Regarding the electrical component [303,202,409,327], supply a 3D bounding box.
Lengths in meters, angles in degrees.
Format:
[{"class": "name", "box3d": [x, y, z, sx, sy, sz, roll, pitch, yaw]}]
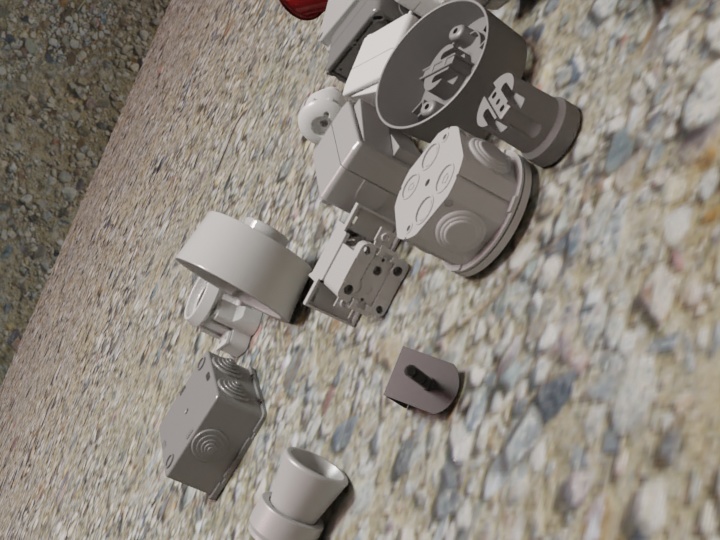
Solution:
[{"class": "electrical component", "box3d": [0.000, 0.000, 0.748, 0.081, 0.042, 0.064, -62, 22, 5]}]

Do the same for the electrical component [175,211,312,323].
[{"class": "electrical component", "box3d": [-0.091, -0.009, 0.893, 0.060, 0.108, 0.108, -61, 20, -9]}]

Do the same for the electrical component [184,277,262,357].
[{"class": "electrical component", "box3d": [-0.125, 0.033, 0.989, 0.058, 0.057, 0.078, -35, 34, 52]}]

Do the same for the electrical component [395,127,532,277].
[{"class": "electrical component", "box3d": [0.060, -0.041, 0.636, 0.080, 0.051, 0.080, -50, 24, 33]}]

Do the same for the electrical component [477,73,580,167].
[{"class": "electrical component", "box3d": [0.095, -0.086, 0.612, 0.040, 0.046, 0.040, -50, 24, 33]}]

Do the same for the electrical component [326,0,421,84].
[{"class": "electrical component", "box3d": [0.016, -0.191, 0.906, 0.096, 0.062, 0.061, -44, 28, 42]}]

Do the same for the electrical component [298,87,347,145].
[{"class": "electrical component", "box3d": [-0.030, -0.147, 0.994, 0.048, 0.048, 0.062, -50, 18, 34]}]

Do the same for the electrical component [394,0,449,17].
[{"class": "electrical component", "box3d": [0.061, -0.246, 0.864, 0.061, 0.061, 0.096, -45, 27, 41]}]

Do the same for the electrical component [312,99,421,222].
[{"class": "electrical component", "box3d": [0.007, -0.082, 0.799, 0.061, 0.062, 0.096, -55, 22, 22]}]

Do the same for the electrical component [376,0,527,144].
[{"class": "electrical component", "box3d": [0.062, -0.129, 0.717, 0.099, 0.064, 0.099, -50, 25, 33]}]

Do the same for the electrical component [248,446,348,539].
[{"class": "electrical component", "box3d": [-0.039, 0.144, 0.667, 0.055, 0.045, 0.045, -62, 20, 5]}]

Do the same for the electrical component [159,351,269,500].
[{"class": "electrical component", "box3d": [-0.124, 0.126, 0.890, 0.099, 0.048, 0.099, -57, 23, 11]}]

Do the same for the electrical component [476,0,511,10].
[{"class": "electrical component", "box3d": [0.092, -0.223, 0.737, 0.051, 0.080, 0.080, -46, 27, 51]}]

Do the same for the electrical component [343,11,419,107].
[{"class": "electrical component", "box3d": [0.031, -0.144, 0.813, 0.096, 0.062, 0.061, -5, 61, 67]}]

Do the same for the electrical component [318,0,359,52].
[{"class": "electrical component", "box3d": [0.016, -0.246, 0.978, 0.113, 0.057, 0.078, -40, 31, 48]}]
